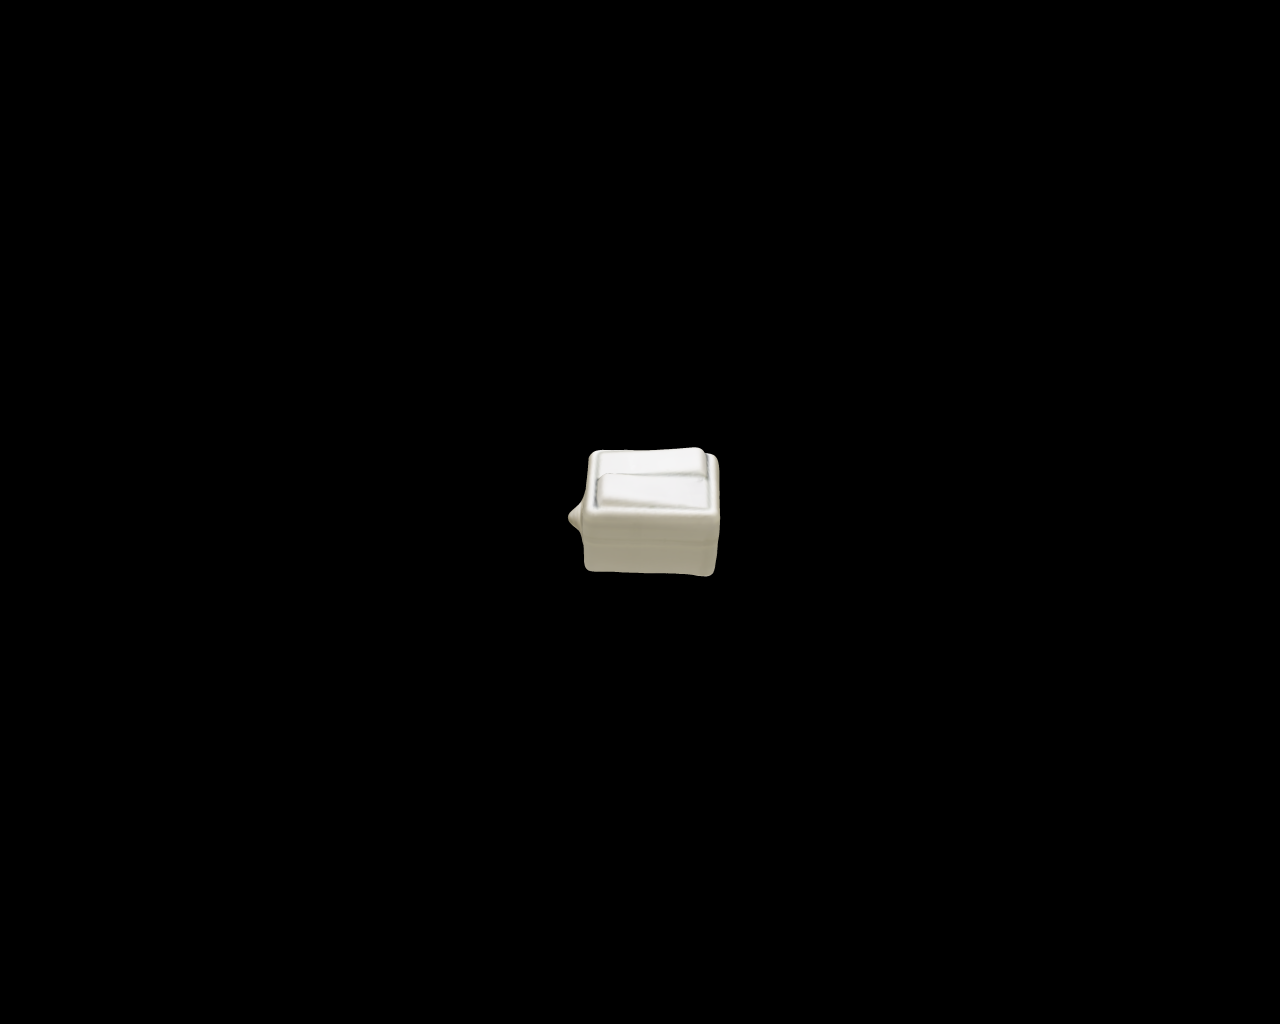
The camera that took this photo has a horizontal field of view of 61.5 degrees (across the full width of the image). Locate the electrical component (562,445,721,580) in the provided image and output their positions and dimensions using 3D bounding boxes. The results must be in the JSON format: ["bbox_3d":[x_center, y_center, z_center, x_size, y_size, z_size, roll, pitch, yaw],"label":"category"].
[{"bbox_3d":[0.001,-0.003,0.650,0.096,0.061,0.062,2,43,2],"label":"electrical component"}]
